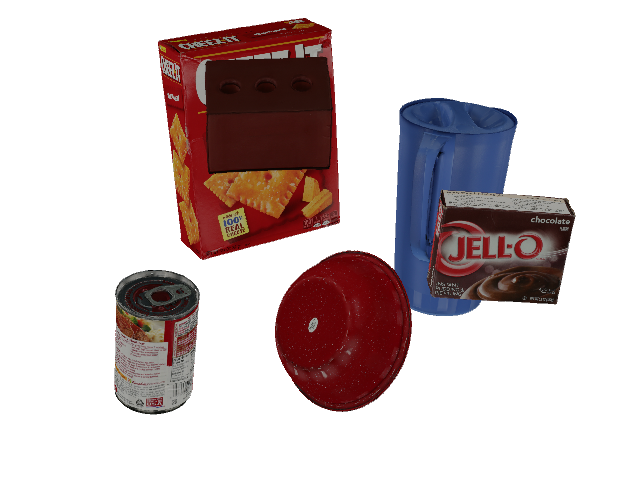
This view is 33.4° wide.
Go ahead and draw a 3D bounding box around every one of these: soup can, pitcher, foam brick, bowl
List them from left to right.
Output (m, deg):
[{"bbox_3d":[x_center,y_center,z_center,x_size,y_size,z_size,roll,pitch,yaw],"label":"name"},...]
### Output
[{"bbox_3d":[-0.137,0.085,0.888,0.068,0.102,0.068,6,32,-4],"label":"soup can"},{"bbox_3d":[-0.033,-0.078,0.665,0.078,0.053,0.051,-3,-40,-3],"label":"foam brick"},{"bbox_3d":[0.008,0.085,1.043,0.162,0.162,0.055,0,-11,40],"label":"bowl"},{"bbox_3d":[0.144,-0.034,1.244,0.149,0.243,0.145,-6,26,-20],"label":"pitcher"}]

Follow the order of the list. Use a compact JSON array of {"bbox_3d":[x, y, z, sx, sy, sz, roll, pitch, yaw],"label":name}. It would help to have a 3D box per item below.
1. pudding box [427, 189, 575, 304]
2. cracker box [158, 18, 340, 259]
[{"bbox_3d":[0.153,0.006,0.913,0.113,0.090,0.039,2,32,-3],"label":"pudding box"},{"bbox_3d":[-0.067,-0.104,1.080,0.164,0.214,0.072,-14,26,-24],"label":"cracker box"}]
